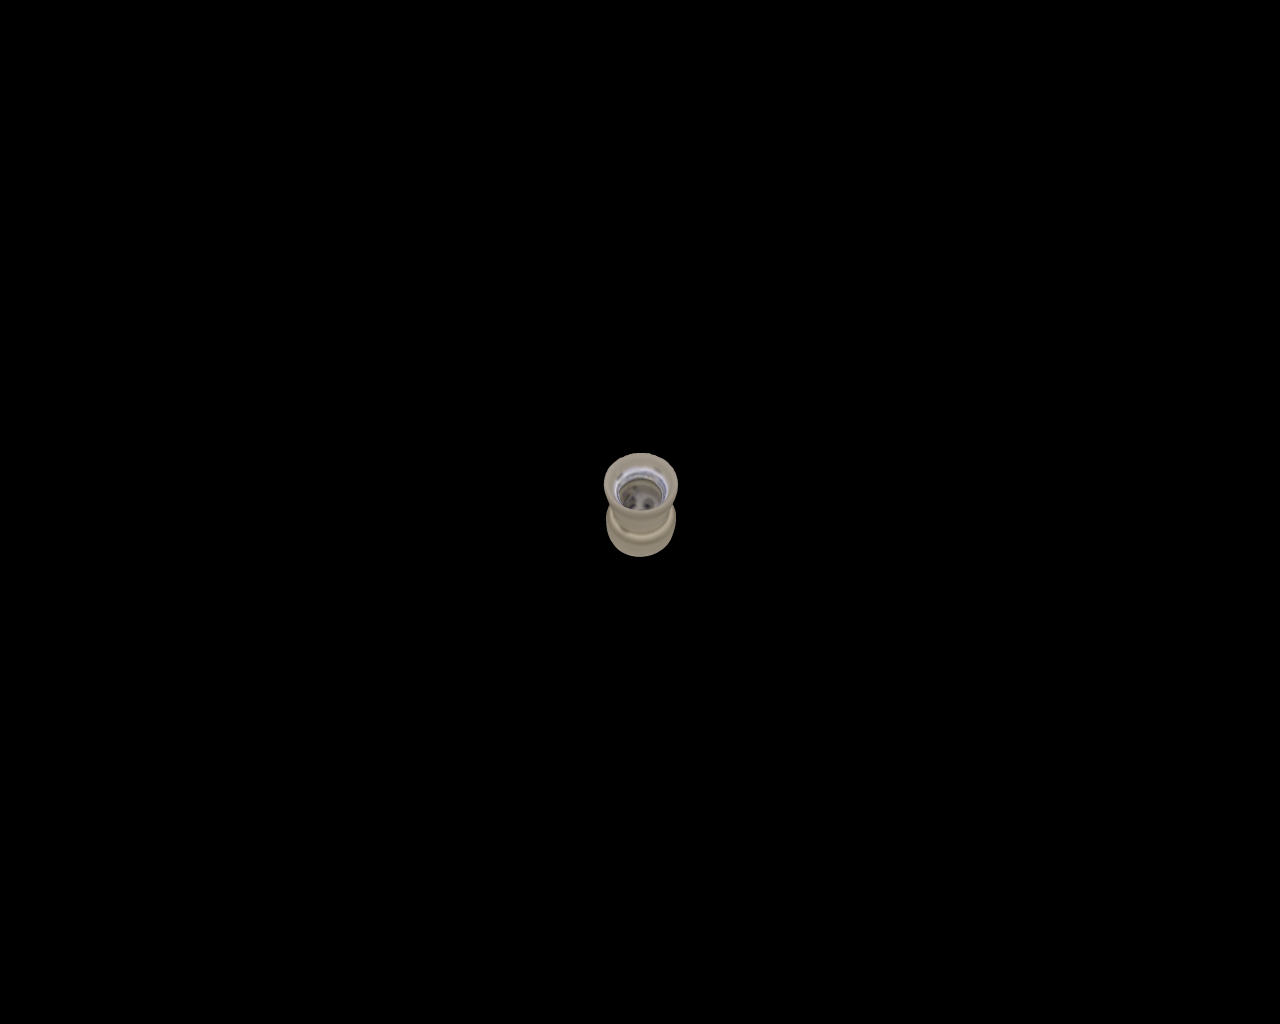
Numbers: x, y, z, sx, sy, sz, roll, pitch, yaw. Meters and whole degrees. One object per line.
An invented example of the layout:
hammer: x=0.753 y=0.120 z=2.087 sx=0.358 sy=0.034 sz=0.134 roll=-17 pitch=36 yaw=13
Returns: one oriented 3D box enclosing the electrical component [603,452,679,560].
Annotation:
electrical component: x=0.001 y=-0.003 z=0.650 sx=0.045 sy=0.045 sz=0.055 roll=0 pitch=-34 yaw=0
